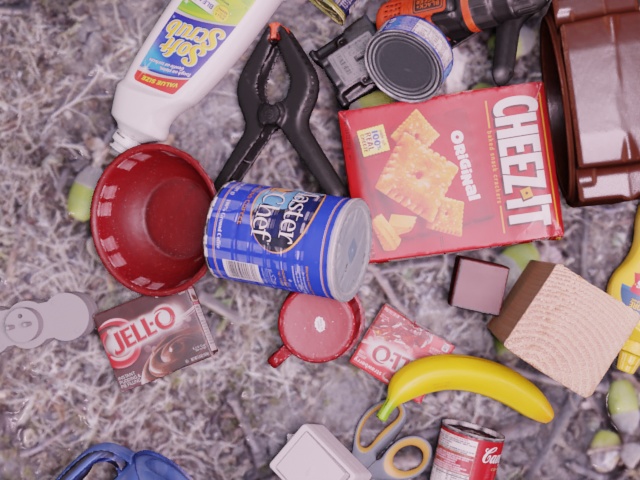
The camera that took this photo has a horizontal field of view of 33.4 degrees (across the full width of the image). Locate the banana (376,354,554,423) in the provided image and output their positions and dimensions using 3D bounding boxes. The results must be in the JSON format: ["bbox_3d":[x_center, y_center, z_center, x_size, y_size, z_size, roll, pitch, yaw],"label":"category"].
[{"bbox_3d":[0.153,0.154,1.112,0.197,0.037,0.070,3,99,-13],"label":"banana"}]

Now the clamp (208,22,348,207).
[{"bbox_3d":[-0.037,-0.125,1.135,0.165,0.036,0.210,6,87,24],"label":"clamp"}]

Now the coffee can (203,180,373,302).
[{"bbox_3d":[-0.031,0.000,1.062,0.140,0.102,0.103,9,91,22],"label":"coffee can"}]

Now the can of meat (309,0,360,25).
[{"bbox_3d":[0.012,-0.294,1.136,0.102,0.057,0.084,40,90,3],"label":"can of meat"}]

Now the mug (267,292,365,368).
[{"bbox_3d":[-0.009,0.093,1.123,0.117,0.081,0.093,-39,87,4],"label":"mug"}]

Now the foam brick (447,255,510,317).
[{"bbox_3d":[0.164,0.047,1.110,0.051,0.078,0.053,12,93,4],"label":"foam brick"}]

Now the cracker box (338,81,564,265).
[{"bbox_3d":[0.135,-0.067,1.113,0.214,0.072,0.164,-8,88,7],"label":"cracker box"}]

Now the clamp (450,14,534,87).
[{"bbox_3d":[0.194,-0.234,1.104,0.171,0.039,0.120,-50,51,3],"label":"clamp"}]

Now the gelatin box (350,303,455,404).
[{"bbox_3d":[0.088,0.121,1.139,0.089,0.030,0.073,32,92,5],"label":"gelatin box"}]

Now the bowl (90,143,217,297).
[{"bbox_3d":[-0.164,-0.022,1.138,0.162,0.055,0.162,2,94,23],"label":"bowl"}]

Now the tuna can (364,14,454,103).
[{"bbox_3d":[0.089,-0.182,1.067,0.086,0.086,0.033,32,53,4],"label":"tuna can"}]

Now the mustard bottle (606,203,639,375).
[{"bbox_3d":[0.350,0.047,1.103,0.096,0.058,0.191,22,92,4],"label":"mustard bottle"}]

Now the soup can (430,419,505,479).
[{"bbox_3d":[0.148,0.246,1.115,0.068,0.068,0.102,14,91,5],"label":"soup can"}]

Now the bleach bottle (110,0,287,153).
[{"bbox_3d":[-0.139,-0.194,1.146,0.102,0.068,0.251,35,95,5],"label":"bleach bottle"}]

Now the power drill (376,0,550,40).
[{"bbox_3d":[0.145,-0.294,1.077,0.185,0.057,0.187,-6,69,31],"label":"power drill"}]

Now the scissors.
[{"bbox_3d":[0.044,0.265,1.149,0.096,0.016,0.202,33,92,8],"label":"scissors"}]

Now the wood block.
[{"bbox_3d":[0.230,0.080,1.039,0.090,0.206,0.091,32,92,4],"label":"wood block"}]

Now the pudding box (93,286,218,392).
[{"bbox_3d":[-0.178,0.103,1.159,0.113,0.039,0.090,-22,87,4],"label":"pudding box"}]

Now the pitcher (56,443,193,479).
[{"bbox_3d":[-0.234,0.339,1.121,0.243,0.144,0.149,-43,51,6],"label":"pitcher"}]
